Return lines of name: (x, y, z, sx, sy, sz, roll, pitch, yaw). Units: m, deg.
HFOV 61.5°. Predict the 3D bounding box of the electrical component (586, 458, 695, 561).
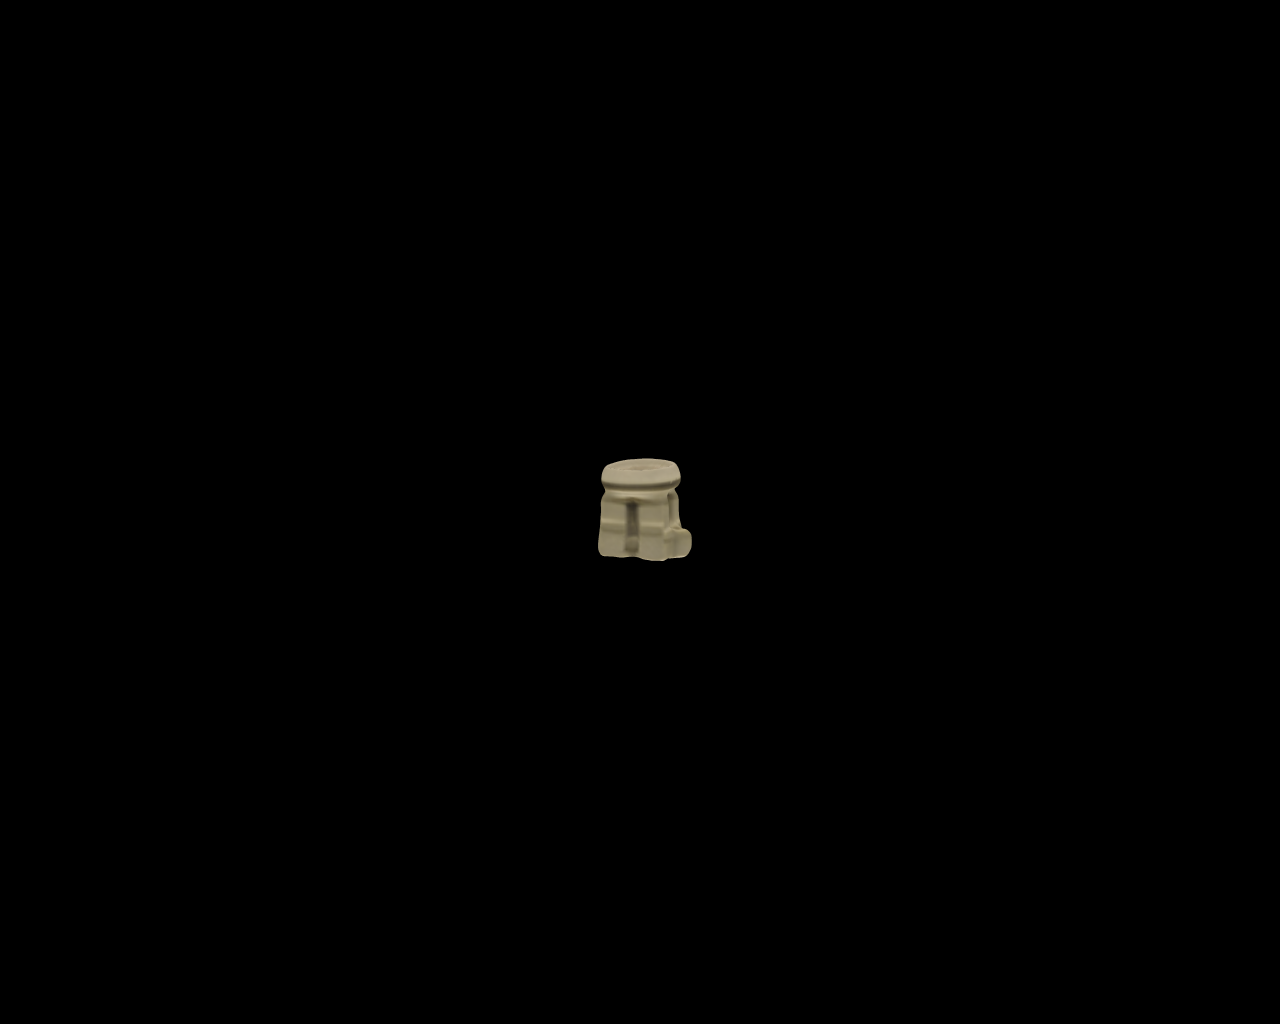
electrical component: (0.001, -0.003, 0.650, 0.066, 0.055, 0.048, 3, 12, 16)
